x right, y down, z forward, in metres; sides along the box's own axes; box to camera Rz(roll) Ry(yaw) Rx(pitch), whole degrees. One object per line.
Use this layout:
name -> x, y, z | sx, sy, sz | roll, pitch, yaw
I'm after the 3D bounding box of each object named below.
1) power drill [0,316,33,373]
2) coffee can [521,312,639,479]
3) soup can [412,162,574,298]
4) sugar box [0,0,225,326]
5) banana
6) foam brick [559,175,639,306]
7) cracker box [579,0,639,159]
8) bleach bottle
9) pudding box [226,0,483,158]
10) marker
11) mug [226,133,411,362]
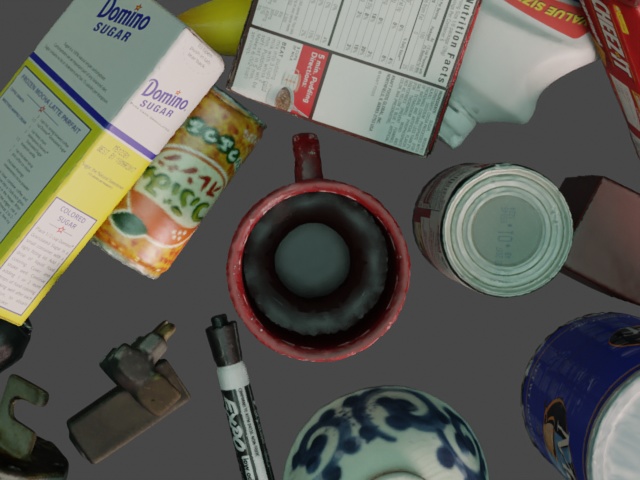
power drill -> -0.275, 0.037, 0.567 | 0.184, 0.057, 0.187 | -33, 106, -5
coffee can -> 0.171, 0.098, 0.559 | 0.103, 0.140, 0.103 | 0, 94, -2
soup can -> 0.089, -0.008, 0.568 | 0.068, 0.102, 0.068 | 0, 94, -2
sugar box -> -0.136, -0.052, 0.563 | 0.176, 0.048, 0.093 | -49, 52, 1
banana -> 0.013, -0.151, 0.590 | 0.198, 0.037, 0.070 | -38, 72, -1
foam brick -> 0.154, -0.001, 0.583 | 0.051, 0.078, 0.053 | 27, 92, -2
cracker box -> 0.252, -0.125, 0.544 | 0.213, 0.072, 0.164 | -34, 127, 1
bleach bottle -> 0.152, -0.147, 0.581 | 0.102, 0.068, 0.251 | 41, 94, -5
pudding box -> 0.017, -0.102, 0.550 | 0.113, 0.039, 0.090 | 18, 103, -1
marker -> -0.044, 0.102, 0.613 | 0.020, 0.020, 0.121 | -14, 95, -1
mug -> -0.004, 0.001, 0.575 | 0.093, 0.081, 0.117 | -8, 95, -1
